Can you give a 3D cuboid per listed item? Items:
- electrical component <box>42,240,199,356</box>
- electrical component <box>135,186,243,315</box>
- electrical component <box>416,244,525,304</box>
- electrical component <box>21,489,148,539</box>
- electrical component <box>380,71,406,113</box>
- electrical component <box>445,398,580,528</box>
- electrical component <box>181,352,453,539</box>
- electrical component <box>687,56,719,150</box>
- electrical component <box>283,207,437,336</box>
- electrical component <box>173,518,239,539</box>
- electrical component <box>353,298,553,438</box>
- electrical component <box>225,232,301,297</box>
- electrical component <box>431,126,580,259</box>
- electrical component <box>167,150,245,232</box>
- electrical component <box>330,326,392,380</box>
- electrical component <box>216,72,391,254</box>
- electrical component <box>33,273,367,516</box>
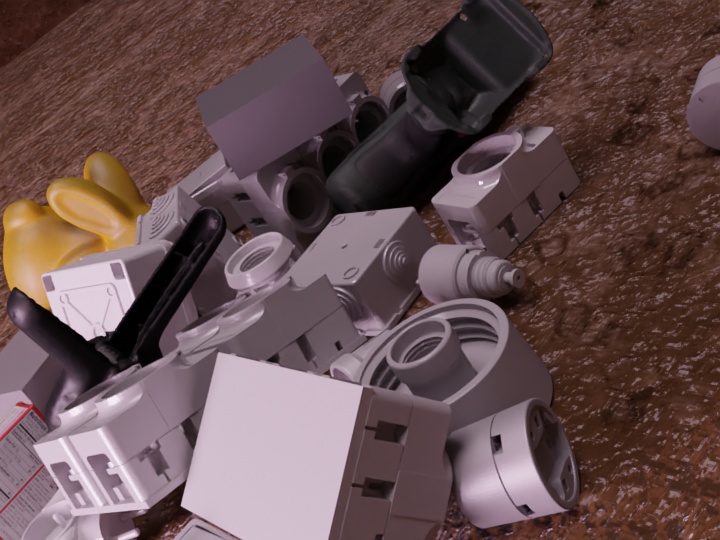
[{"bbox_3d":[-0.181,0.040,0.832,0.109,0.108,0.056,-8,12,40],"label":"electrical component"},{"bbox_3d":[-0.139,-0.016,0.901,0.048,0.100,0.099,-42,25,11],"label":"electrical component"},{"bbox_3d":[0.073,0.004,0.696,0.078,0.040,0.040,3,44,50],"label":"electrical component"},{"bbox_3d":[-0.169,0.170,0.679,0.079,0.044,0.077,-23,28,18],"label":"electrical component"},{"bbox_3d":[0.081,-0.181,0.989,0.138,0.052,0.073,-31,26,6],"label":"electrical component"},{"bbox_3d":[0.074,0.096,0.526,0.047,0.055,0.055,-24,28,27],"label":"electrical component"},{"bbox_3d":[-0.024,0.099,0.554,0.150,0.062,0.089,4,79,57],"label":"electrical component"},{"bbox_3d":[0.266,-0.104,0.651,0.138,0.052,0.073,-12,33,37],"label":"electrical component"},{"bbox_3d":[0.000,0.000,0.775,0.100,0.048,0.099,-3,39,46],"label":"electrical component"},{"bbox_3d":[-0.070,0.173,0.545,0.061,0.061,0.096,-46,29,-25],"label":"electrical component"},{"bbox_3d":[0.046,0.062,0.605,0.108,0.060,0.108,-26,27,14],"label":"electrical component"},{"bbox_3d":[-0.067,0.008,0.825,0.058,0.057,0.078,-22,28,22],"label":"electrical component"},{"bbox_3d":[0.101,-0.059,0.755,0.089,0.055,0.050,-43,28,-19],"label":"electrical component"},{"bbox_3d":[-0.146,-0.066,1.034,0.096,0.061,0.061,-31,26,4],"label":"electrical component"},{"bbox_3d":[0.011,0.062,0.670,0.046,0.040,0.040,-36,26,-20],"label":"electrical component"},{"bbox_3d":[-0.036,-0.089,0.919,0.062,0.089,0.150,-1,40,47],"label":"electrical component"},{"bbox_3d":[-0.101,0.072,0.676,0.186,0.060,0.105,-35,10,-39],"label":"electrical component"}]
